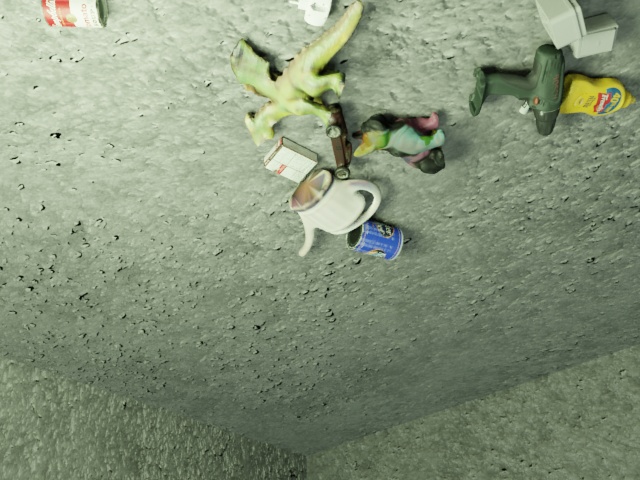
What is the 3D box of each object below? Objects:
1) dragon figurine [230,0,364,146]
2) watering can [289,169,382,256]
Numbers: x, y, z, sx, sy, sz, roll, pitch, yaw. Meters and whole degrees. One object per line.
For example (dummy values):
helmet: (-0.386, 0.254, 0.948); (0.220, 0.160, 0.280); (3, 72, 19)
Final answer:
dragon figurine: (-0.074, -0.353, 1.096); (0.242, 0.125, 0.400); (13, 139, -8)
watering can: (0.004, -0.072, 1.428); (0.343, 0.106, 0.222); (-35, 130, 29)
